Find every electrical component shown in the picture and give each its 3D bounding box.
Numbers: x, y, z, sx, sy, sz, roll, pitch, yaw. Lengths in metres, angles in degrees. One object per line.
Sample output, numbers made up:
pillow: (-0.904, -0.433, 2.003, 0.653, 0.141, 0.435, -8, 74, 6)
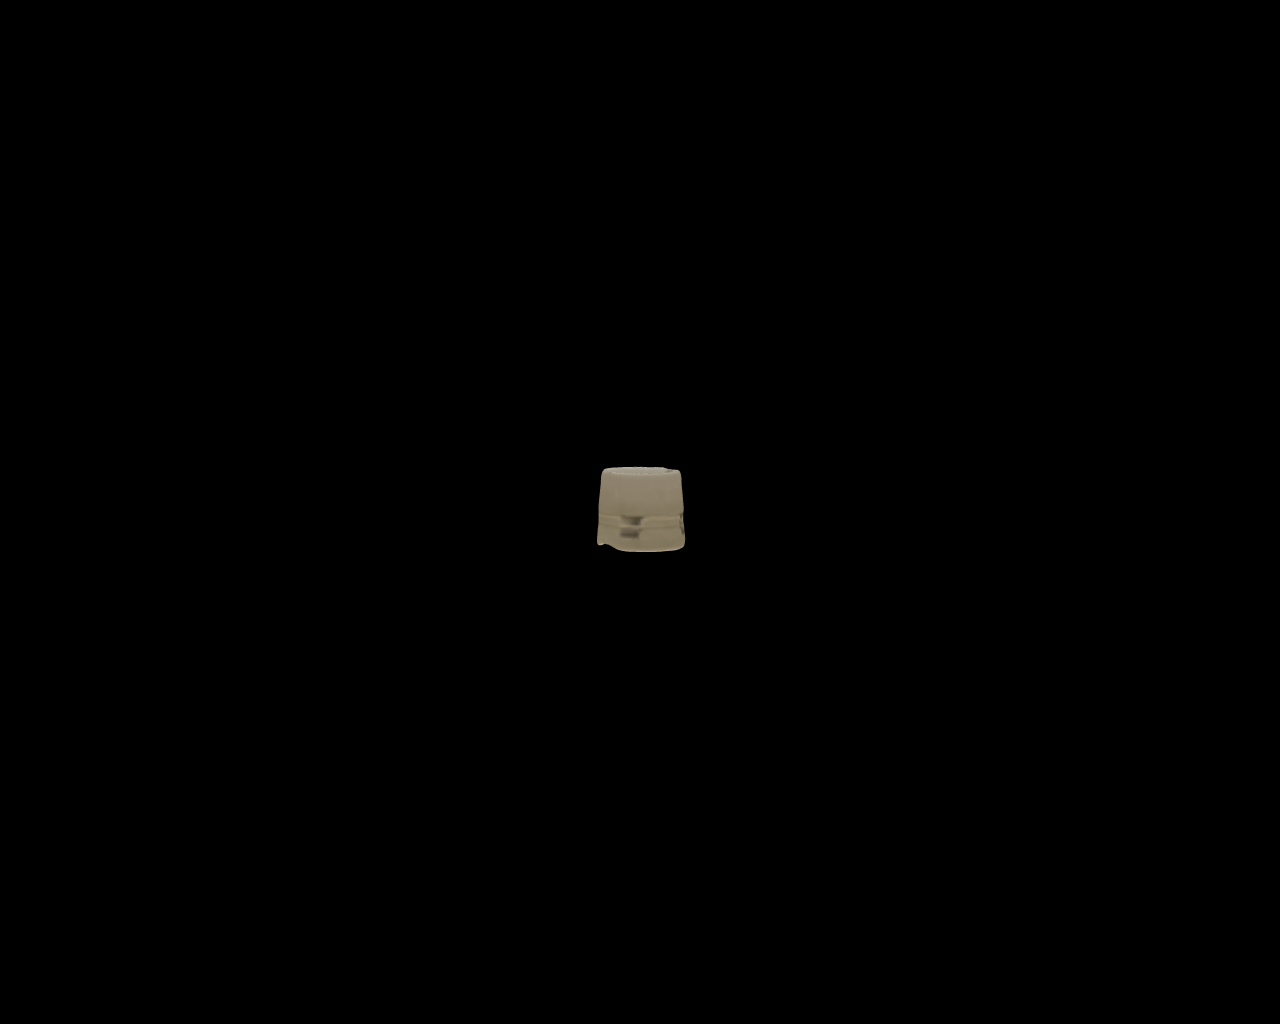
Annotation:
electrical component: (0.001, -0.003, 0.650, 0.055, 0.047, 0.055, 0, 7, 0)
